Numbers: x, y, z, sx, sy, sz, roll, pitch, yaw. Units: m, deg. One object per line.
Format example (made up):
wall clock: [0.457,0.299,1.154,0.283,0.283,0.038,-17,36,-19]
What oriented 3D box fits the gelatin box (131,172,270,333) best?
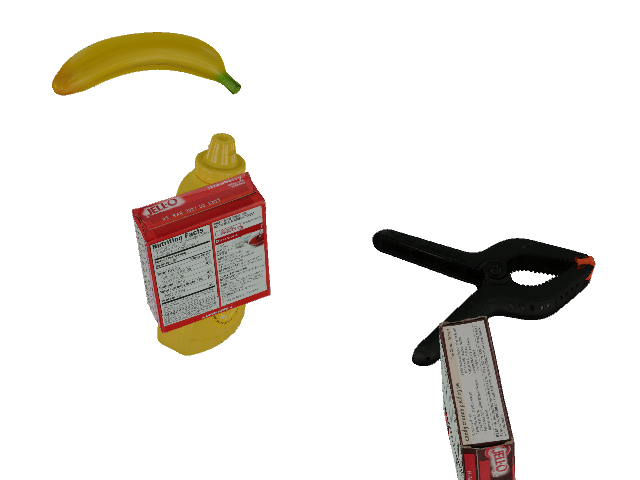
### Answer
gelatin box: [-0.069,0.008,0.634,0.073,0.089,0.030,-20,51,-17]

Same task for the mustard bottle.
mustard bottle: [-0.092,-0.002,0.899,0.058,0.192,0.096,25,35,23]

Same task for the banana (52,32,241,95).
banana: [-0.175,-0.176,1.057,0.197,0.070,0.037,-7,-39,-30]

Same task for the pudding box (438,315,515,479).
pudding box: [0.107,0.123,0.730,0.039,0.090,0.113,-8,42,1]

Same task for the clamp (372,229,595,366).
clamp: [0.162,0.048,1.016,0.210,0.164,0.036,-2,-43,-4]
